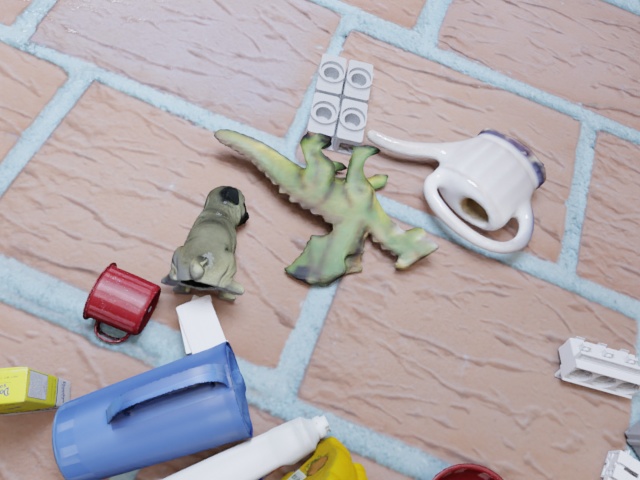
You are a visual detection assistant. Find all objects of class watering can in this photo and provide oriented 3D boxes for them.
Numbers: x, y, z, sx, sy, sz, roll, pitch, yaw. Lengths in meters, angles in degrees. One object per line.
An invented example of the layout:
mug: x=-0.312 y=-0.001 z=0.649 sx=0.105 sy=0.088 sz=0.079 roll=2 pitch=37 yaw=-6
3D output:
watering can: x=0.269 y=-0.132 z=0.958 sx=0.227 sy=0.102 sz=0.350 roll=-39 pitch=78 yaw=-23

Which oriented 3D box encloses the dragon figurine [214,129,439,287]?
dragon figurine: x=0.003 y=-0.044 z=0.883 sx=0.410 sy=0.120 sz=0.246 roll=10 pitch=74 yaw=-4
